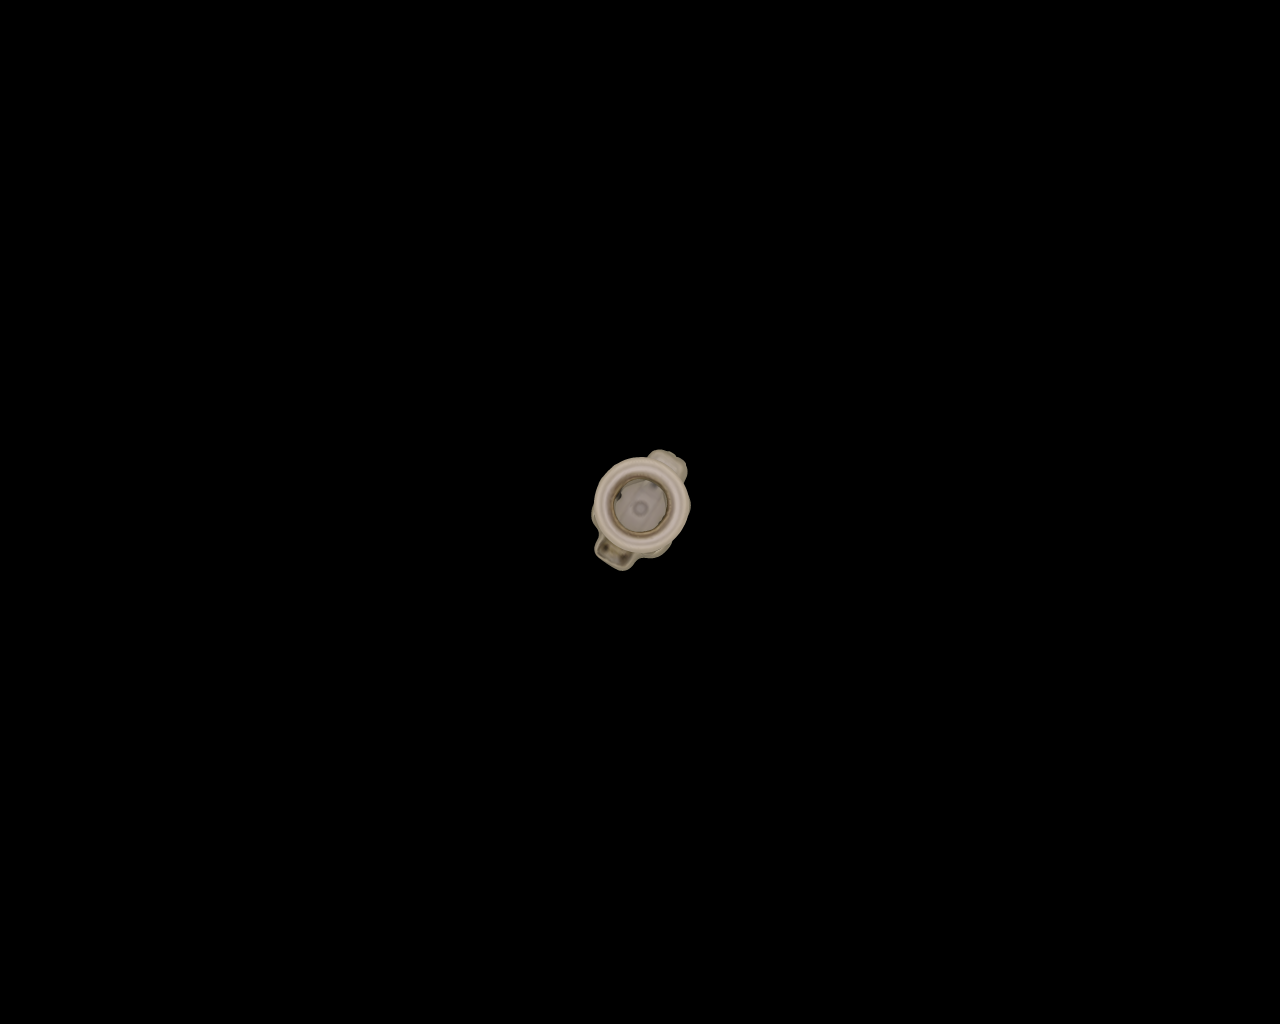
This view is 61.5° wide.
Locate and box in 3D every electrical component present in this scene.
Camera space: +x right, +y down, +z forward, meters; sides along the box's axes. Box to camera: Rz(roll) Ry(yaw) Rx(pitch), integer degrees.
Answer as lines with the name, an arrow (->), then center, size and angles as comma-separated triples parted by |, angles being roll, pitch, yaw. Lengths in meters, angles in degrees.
electrical component -> 0.001, -0.003, 0.650 | 0.058, 0.078, 0.057 | 32, -4, 2
